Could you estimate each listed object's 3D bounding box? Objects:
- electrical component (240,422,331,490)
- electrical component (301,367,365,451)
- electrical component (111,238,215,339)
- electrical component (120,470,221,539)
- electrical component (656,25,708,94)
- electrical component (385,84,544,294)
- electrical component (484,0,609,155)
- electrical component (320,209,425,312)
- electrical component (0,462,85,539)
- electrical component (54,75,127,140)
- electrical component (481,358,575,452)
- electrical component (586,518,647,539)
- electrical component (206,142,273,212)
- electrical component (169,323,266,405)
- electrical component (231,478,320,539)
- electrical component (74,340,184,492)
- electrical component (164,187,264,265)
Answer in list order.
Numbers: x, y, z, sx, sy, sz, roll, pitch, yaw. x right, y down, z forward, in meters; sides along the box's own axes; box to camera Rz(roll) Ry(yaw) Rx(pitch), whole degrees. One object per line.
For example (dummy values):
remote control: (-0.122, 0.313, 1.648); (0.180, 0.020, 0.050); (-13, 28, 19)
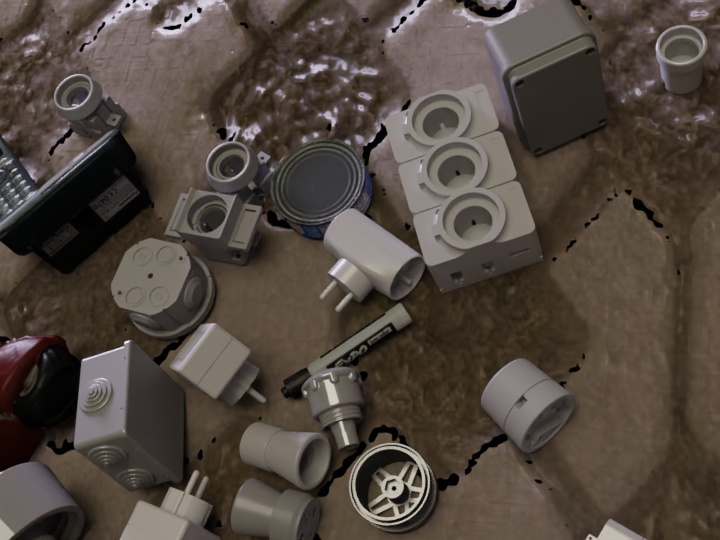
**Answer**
electrical component: (-0.061, 0.142, 0.837); (0.065, 0.044, 0.044); (10, 68, 35)
electrical component: (-0.017, 0.110, 0.842); (0.048, 0.048, 0.062); (-20, 68, 7)
electrical component: (-0.171, 0.015, 0.930); (0.080, 0.051, 0.080); (-7, 63, 14)
electrical component: (-0.138, 0.192, 0.826); (0.047, 0.065, 0.076); (16, 71, 23)
electrical component: (0.266, -0.172, 0.888); (0.040, 0.046, 0.040); (-7, 63, 14)
electrical component: (0.084, -0.070, 0.886); (0.089, 0.061, 0.150); (-19, 61, 8)
electrical component: (0.154, -0.155, 0.876); (0.078, 0.113, 0.057); (-24, 57, 5)
electrical component: (0.000, 0.000, 0.888); (0.077, 0.044, 0.079); (37, 80, 28)
electrical component: (-0.265, 0.211, 0.836); (0.060, 0.108, 0.108); (38, 80, 22)
electrical component: (-0.263, -0.156, 1.040); (0.066, 0.055, 0.048); (19, 72, 24)
electrical component: (0.123, 0.099, 0.797); (0.055, 0.055, 0.047); (-43, 57, -6)
electrical component: (0.136, 0.259, 0.685); (0.060, 0.105, 0.186); (27, 76, 27)
electrical component: (-0.107, -0.082, 0.955); (0.048, 0.055, 0.066); (31, 77, 27)
electrical component: (-0.108, 0.084, 0.870); (0.076, 0.083, 0.047); (39, 78, -10)
electrical component: (-0.064, 0.186, 0.818); (0.055, 0.045, 0.045); (11, 69, 21)
electrical component: (-0.183, 0.118, 0.856); (0.048, 0.099, 0.099); (-18, 50, 14)
electrical component: (-0.122, -0.036, 0.933); (0.081, 0.063, 0.042); (11, 68, 21)
